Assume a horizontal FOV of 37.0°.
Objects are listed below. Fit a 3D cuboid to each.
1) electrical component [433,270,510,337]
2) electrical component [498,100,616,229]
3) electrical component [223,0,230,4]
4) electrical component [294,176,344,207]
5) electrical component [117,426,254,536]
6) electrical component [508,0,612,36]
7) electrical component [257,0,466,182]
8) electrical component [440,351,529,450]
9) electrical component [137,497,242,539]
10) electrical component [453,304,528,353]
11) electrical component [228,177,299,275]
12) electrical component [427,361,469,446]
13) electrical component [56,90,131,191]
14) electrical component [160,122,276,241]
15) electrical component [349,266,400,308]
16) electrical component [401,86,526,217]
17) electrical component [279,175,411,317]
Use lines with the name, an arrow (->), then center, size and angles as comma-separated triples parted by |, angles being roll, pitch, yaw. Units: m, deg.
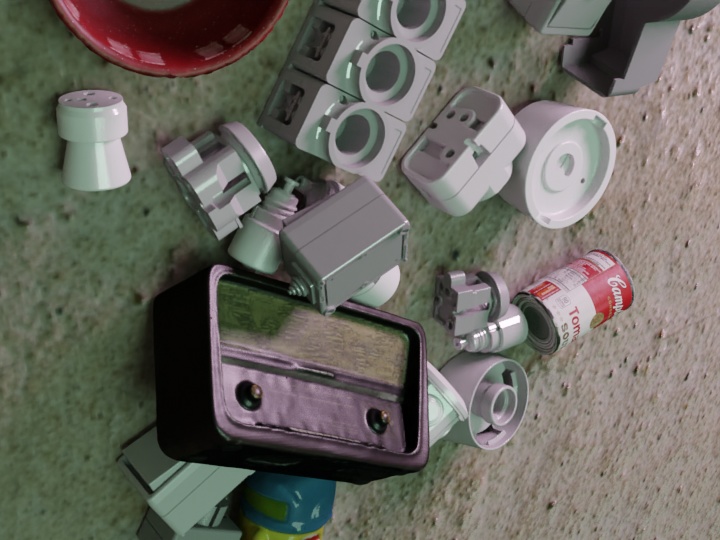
electrical component -> 0.101, 0.028, 0.974 | 0.055, 0.048, 0.066 | -11, 120, -25
electrical component -> 0.165, -0.097, 0.947 | 0.108, 0.060, 0.108 | -18, 123, -30
electrical component -> -0.062, -0.202, 0.723 | 0.081, 0.043, 0.043 | -50, 133, -5
electrical component -> -0.027, -0.055, 0.836 | 0.061, 0.035, 0.035 | 32, 91, -41
electrical component -> -0.132, 0.145, 0.841 | 0.096, 0.062, 0.061 | -41, 132, -14
electrical component -> 0.168, -0.228, 0.864 | 0.062, 0.061, 0.096 | -7, 140, -36
electrical component -> 0.004, -0.151, 0.790 | 0.089, 0.062, 0.150 | 19, 100, -43
electrical component -> 0.115, 0.125, 1.040 | 0.099, 0.064, 0.099 | -13, 109, -42
electrical component -> -0.132, 0.200, 0.880 | 0.066, 0.047, 0.076 | 18, 101, -42
electrical component -> 0.122, 0.058, 1.009 | 0.078, 0.040, 0.040 | -17, 122, -31
electrical component -> -0.068, -0.033, 0.810 | 0.040, 0.040, 0.078 | 21, 99, -43
electrical component -> 0.055, 0.115, 0.961 | 0.051, 0.080, 0.080 | -42, 132, -6
electrical component -> -0.173, -0.084, 0.698 | 0.045, 0.045, 0.055 | -15, 121, -32
electrical component -> -0.097, -0.068, 0.759 | 0.057, 0.058, 0.078 | -37, 131, -14
electrical component -> 0.000, 0.000, 0.874 | 0.055, 0.055, 0.047 | -52, 137, -3
electrical component -> 0.089, -0.095, 0.892 | 0.095, 0.054, 0.059 | -50, 133, -6
electrical component -> -0.019, -0.016, 0.787 | 0.096, 0.061, 0.061 | -34, 159, -15
